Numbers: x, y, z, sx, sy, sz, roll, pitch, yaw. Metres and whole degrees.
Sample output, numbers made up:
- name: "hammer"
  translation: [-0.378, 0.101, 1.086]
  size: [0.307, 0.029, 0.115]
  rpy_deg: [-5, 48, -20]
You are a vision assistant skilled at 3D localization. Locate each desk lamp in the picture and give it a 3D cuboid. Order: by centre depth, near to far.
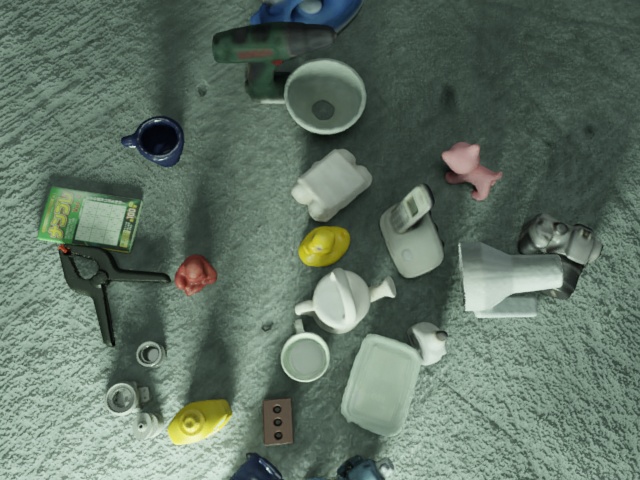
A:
- name: "desk lamp"
  translation: [0.326, 0.072, 1.028]
  size: [0.203, 0.213, 0.118]
  rpy_deg: [-1, 75, -4]

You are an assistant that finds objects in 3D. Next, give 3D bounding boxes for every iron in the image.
- name: "iron"
  translation: [-0.015, -0.496, 1.197]
  size: [0.258, 0.141, 0.118]
  rpy_deg: [-28, 78, -11]

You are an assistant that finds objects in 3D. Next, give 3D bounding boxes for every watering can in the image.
- name: "watering can"
  translation: [0.045, 0.100, 1.010]
  size: [0.173, 0.194, 0.101]
  rpy_deg: [-34, 79, -12]

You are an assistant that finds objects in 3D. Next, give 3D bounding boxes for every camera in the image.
- name: "camera"
  translation: [0.460, 0.035, 1.107]
  size: [0.143, 0.101, 0.137]
  rpy_deg: [24, 74, 3]

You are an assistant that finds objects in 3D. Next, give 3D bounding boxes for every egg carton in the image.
- name: "egg carton"
  translation: [0.022, -0.109, 1.131]
  size: [0.150, 0.069, 0.107]
  rpy_deg: [-41, 81, -13]

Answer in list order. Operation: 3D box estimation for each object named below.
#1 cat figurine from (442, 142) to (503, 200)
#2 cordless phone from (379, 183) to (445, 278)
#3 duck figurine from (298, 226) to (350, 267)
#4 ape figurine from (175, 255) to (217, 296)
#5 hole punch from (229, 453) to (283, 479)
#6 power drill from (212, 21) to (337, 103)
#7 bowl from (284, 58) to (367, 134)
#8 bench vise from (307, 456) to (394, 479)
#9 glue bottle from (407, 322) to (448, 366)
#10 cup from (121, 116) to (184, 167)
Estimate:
- name: "cat figurine"
  translation: [0.301, -0.147, 1.137]
  size: [0.127, 0.118, 0.067]
  rpy_deg: [29, 75, 4]
- name: "cordless phone"
  translation: [0.182, -0.018, 1.057]
  size: [0.094, 0.185, 0.147]
  rpy_deg: [-22, 77, -9]
- name: "duck figurine"
  translation: [0.010, 0.004, 1.091]
  size: [0.104, 0.086, 0.077]
  rpy_deg: [-23, 77, -10]
- name: "ape figurine"
  translation: [-0.230, 0.059, 1.055]
  size: [0.078, 0.092, 0.076]
  rpy_deg: [6, 74, -2]
- name: "hole punch"
  translation: [-0.108, 0.426, 0.963]
  size: [0.108, 0.091, 0.101]
  rpy_deg: [41, 76, 7]
- name: "power drill"
  translation: [-0.088, -0.350, 1.117]
  size: [0.229, 0.208, 0.075]
  rpy_deg: [-2, 75, -4]
- name: "bowl"
  translation: [0.009, -0.282, 1.175]
  size: [0.167, 0.075, 0.167]
  rpy_deg: [1, 75, -4]
- name: "bench vise"
  translation: [0.023, 0.412, 0.910]
  size: [0.121, 0.219, 0.207]
  rpy_deg: [38, 76, 7]
- name: "glue bottle"
  translation: [0.197, 0.178, 1.011]
  size: [0.037, 0.173, 0.078]
  rpy_deg: [-19, 76, -8]
- name: "cup"
  translation: [-0.317, -0.179, 1.113]
  size: [0.118, 0.095, 0.091]
  rpy_deg: [-5, 75, -5]
